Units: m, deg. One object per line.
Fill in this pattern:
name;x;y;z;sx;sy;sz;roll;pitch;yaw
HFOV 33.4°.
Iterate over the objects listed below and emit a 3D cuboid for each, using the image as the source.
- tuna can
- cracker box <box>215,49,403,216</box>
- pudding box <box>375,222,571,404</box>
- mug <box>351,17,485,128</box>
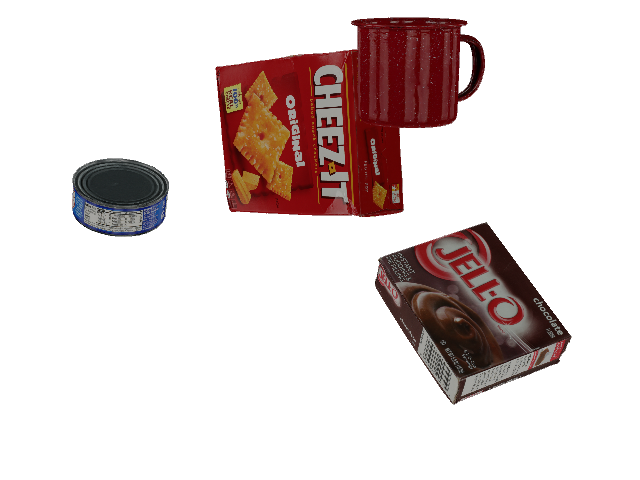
tuna can;-0.181;-0.039;0.964;0.086;0.034;0.086;8;32;-5
cracker box;-0.017;-0.109;1.114;0.071;0.164;0.214;-11;10;-41
pudding box;0.103;0.048;0.736;0.090;0.113;0.039;-18;-34;-19
mug;0.082;-0.138;0.870;0.117;0.081;0.093;-8;17;-25
